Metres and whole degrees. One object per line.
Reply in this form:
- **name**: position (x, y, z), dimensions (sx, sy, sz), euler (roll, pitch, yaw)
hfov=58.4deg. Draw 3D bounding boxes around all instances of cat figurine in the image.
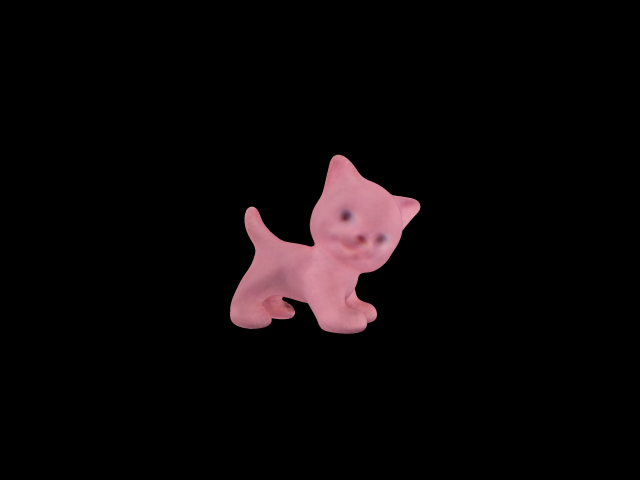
- **cat figurine**: position (0.004, 0.001, 0.400), dimensions (0.127, 0.118, 0.067), euler (0, 0, 16)
